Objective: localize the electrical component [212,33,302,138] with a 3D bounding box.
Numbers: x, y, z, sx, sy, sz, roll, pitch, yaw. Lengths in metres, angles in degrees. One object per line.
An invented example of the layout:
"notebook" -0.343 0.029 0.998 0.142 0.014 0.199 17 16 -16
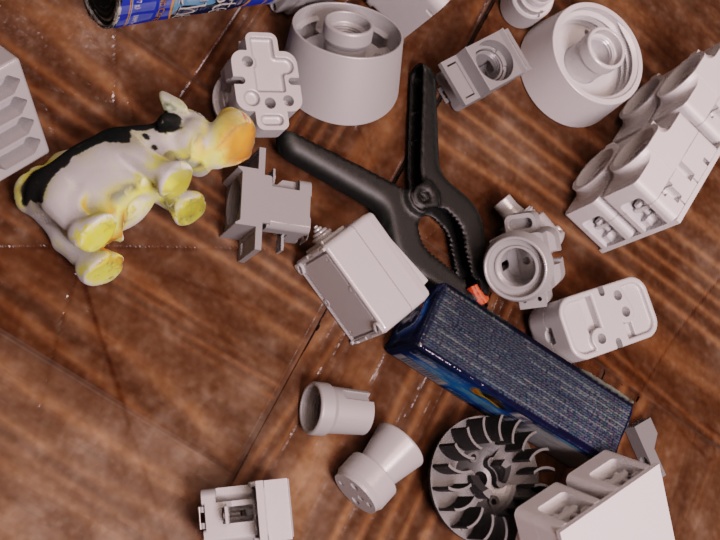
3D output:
"electrical component" -0.082 -0.136 0.835 0.058 0.057 0.078 -4 79 -26

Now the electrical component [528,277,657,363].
"electrical component" 0.195 0.045 0.917 0.095 0.059 0.053 -15 84 -27

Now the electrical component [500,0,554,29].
"electrical component" 0.155 -0.244 0.964 0.040 0.078 0.040 1 86 -12

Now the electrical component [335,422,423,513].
"electrical component" 0.014 0.150 0.816 0.055 0.045 0.045 -44 97 -26

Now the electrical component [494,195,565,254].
"electrical component" 0.141 -0.036 0.922 0.048 0.048 0.062 -38 88 -27

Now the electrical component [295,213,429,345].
"electrical component" 0.000 0.000 0.837 0.061 0.062 0.096 -38 94 -27

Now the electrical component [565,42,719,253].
"electrical component" 0.270 -0.113 0.965 0.060 0.105 0.186 42 64 -10

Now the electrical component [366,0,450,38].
"electrical component" 0.062 -0.263 0.922 0.057 0.078 0.113 45 64 -12

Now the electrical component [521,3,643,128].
"electrical component" 0.207 -0.191 0.980 0.108 0.060 0.108 6 75 -24

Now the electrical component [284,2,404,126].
"electrical component" -0.013 -0.170 0.867 0.099 0.064 0.099 7 40 -6

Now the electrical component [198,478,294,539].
"electrical component" -0.080 0.170 0.755 0.064 0.081 0.042 -5 78 -3

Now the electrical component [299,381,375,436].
"electrical component" -0.017 0.106 0.816 0.046 0.040 0.040 9 74 -28

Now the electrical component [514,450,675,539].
"electrical component" 0.191 0.247 0.836 0.105 0.060 0.186 -25 110 -28

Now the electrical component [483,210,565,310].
"electrical component" 0.133 -0.006 0.873 0.057 0.058 0.078 -25 105 -66

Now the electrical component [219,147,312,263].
"electrical component" -0.071 -0.048 0.827 0.064 0.042 0.081 8 75 -24

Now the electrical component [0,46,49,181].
"electrical component" -0.264 -0.117 0.743 0.076 0.083 0.047 35 58 30

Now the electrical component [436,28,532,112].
"electrical component" 0.102 -0.169 0.925 0.081 0.064 0.042 -31 90 -28

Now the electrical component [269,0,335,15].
"electrical component" -0.039 -0.262 0.855 0.057 0.113 0.078 -22 87 -30
